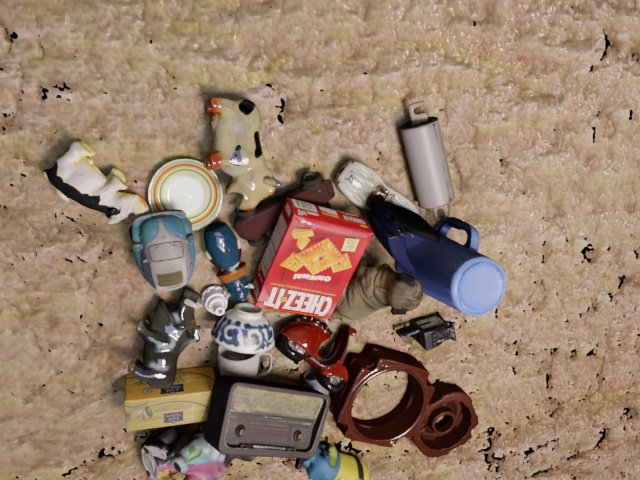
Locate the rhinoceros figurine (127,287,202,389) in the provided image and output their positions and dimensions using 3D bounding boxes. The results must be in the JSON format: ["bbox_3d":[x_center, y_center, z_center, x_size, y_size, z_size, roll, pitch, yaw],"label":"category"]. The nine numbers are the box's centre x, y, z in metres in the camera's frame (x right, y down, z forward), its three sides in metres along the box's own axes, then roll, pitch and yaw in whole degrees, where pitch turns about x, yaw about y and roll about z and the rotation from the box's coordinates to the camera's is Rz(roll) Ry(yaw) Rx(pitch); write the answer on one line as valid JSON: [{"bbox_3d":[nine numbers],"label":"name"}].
[{"bbox_3d":[-0.279,0.177,0.989,0.112,0.073,0.190,18,80,-2],"label":"rhinoceros figurine"}]

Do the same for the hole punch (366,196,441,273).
[{"bbox_3d":[0.142,-0.010,1.002,0.115,0.142,0.092,22,114,-30],"label":"hole punch"}]

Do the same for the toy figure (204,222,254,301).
[{"bbox_3d":[-0.170,0.042,1.008,0.064,0.058,0.154,-9,113,18],"label":"toy figure"}]

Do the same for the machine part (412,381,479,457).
[{"bbox_3d":[0.285,0.422,1.267,0.179,0.056,0.179,-5,108,-15],"label":"machine part"}]

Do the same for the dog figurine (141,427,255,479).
[{"bbox_3d":[-0.222,0.411,1.085,0.219,0.192,0.108,-21,112,-47],"label":"dog figurine"}]

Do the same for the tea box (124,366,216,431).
[{"bbox_3d":[-0.284,0.300,1.029,0.170,0.098,0.068,-2,106,-19],"label":"tea box"}]

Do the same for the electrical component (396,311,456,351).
[{"bbox_3d":[0.228,0.203,1.174,0.119,0.075,0.047,-18,110,-16],"label":"electrical component"}]

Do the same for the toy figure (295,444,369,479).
[{"bbox_3d":[0.032,0.506,1.198,0.180,0.082,0.089,33,52,-15],"label":"toy figure"}]

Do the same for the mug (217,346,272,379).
[{"bbox_3d":[-0.152,0.256,1.073,0.109,0.081,0.107,-4,118,-22],"label":"mug"}]

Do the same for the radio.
[{"bbox_3d":[-0.099,0.339,1.025,0.229,0.073,0.131,19,81,-33],"label":"radio"}]

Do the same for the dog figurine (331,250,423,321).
[{"bbox_3d":[0.104,0.117,1.046,0.121,0.191,0.172,23,100,-22],"label":"dog figurine"}]

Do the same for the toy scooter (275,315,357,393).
[{"bbox_3d":[0.005,0.212,1.105,0.184,0.075,0.135,42,71,-13],"label":"toy scooter"}]

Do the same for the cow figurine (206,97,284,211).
[{"bbox_3d":[-0.134,-0.149,0.943,0.127,0.085,0.194,-3,93,-17],"label":"cow figurine"}]

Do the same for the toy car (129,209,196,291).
[{"bbox_3d":[-0.270,0.034,0.937,0.109,0.103,0.161,-7,125,-16],"label":"toy car"}]

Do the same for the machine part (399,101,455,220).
[{"bbox_3d":[0.213,-0.152,1.063,0.079,0.079,0.243,-23,112,-10],"label":"machine part"}]

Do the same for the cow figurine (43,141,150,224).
[{"bbox_3d":[-0.372,-0.079,0.904,0.098,0.068,0.167,-44,113,-1],"label":"cow figurine"}]

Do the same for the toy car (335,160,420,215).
[{"bbox_3d":[0.116,-0.080,1.065,0.201,0.056,0.073,36,93,-23],"label":"toy car"}]

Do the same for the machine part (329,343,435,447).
[{"bbox_3d":[0.134,0.343,1.180,0.201,0.087,0.201,20,99,-23],"label":"machine part"}]

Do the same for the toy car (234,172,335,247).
[{"bbox_3d":[-0.068,-0.061,1.014,0.202,0.053,0.089,-28,127,-9],"label":"toy car"}]
